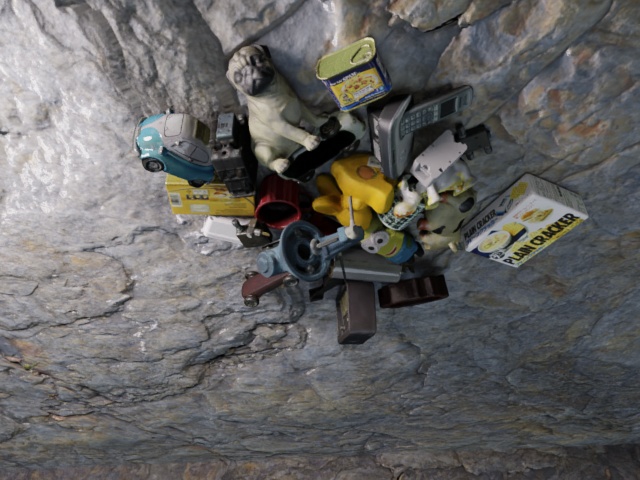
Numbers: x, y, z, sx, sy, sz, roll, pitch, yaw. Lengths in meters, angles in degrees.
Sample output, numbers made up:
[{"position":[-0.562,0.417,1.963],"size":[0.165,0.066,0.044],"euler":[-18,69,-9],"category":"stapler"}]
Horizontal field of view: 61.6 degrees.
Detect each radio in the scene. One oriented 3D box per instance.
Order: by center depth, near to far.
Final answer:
[{"position":[0.088,0.191,1.369],"size":[0.073,0.131,0.229],"euler":[0,163,-4],"category":"radio"}]

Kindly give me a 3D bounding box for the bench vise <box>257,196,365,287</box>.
[{"position":[0.005,0.015,1.037],"size":[0.223,0.129,0.241],"euler":[1,162,-41],"category":"bench vise"}]

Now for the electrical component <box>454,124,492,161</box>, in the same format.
[{"position":[0.289,-0.189,1.011],"size":[0.063,0.021,0.093],"euler":[-18,139,21],"category":"electrical component"}]

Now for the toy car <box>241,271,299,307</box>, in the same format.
[{"position":[-0.117,0.096,1.324],"size":[0.202,0.089,0.053],"euler":[-29,135,29],"category":"toy car"}]

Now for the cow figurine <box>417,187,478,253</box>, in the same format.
[{"position":[0.273,-0.046,1.154],"size":[0.127,0.085,0.194],"euler":[13,140,-8],"category":"cow figurine"}]

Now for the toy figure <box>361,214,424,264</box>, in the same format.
[{"position":[0.154,0.001,1.212],"size":[0.180,0.089,0.082],"euler":[19,108,-39],"category":"toy figure"}]

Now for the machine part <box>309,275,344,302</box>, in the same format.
[{"position":[0.022,0.114,1.374],"size":[0.084,0.039,0.139],"euler":[-12,159,-43],"category":"machine part"}]

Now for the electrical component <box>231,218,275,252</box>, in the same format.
[{"position":[-0.129,-0.005,1.089],"size":[0.078,0.045,0.102],"euler":[-5,146,9],"category":"electrical component"}]

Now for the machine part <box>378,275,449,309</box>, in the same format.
[{"position":[0.235,0.133,1.362],"size":[0.179,0.056,0.179],"euler":[-10,166,-3],"category":"machine part"}]

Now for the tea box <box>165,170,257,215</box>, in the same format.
[{"position":[-0.212,-0.104,1.072],"size":[0.170,0.068,0.098],"euler":[1,143,-5],"category":"tea box"}]

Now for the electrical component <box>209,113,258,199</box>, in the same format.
[{"position":[-0.153,-0.158,0.965],"size":[0.058,0.115,0.134],"euler":[-8,144,5],"category":"electrical component"}]

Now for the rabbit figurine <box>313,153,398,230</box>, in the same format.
[{"position":[0.068,-0.079,1.071],"size":[0.162,0.122,0.173],"euler":[5,145,-1],"category":"rabbit figurine"}]

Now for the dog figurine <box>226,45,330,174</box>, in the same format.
[{"position":[-0.102,-0.220,0.914],"size":[0.172,0.121,0.190],"euler":[-34,118,30],"category":"dog figurine"}]

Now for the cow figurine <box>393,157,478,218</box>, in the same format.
[{"position":[0.202,-0.108,1.019],"size":[0.167,0.098,0.068],"euler":[-24,173,-10],"category":"cow figurine"}]

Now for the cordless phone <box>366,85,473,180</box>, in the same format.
[{"position":[0.183,-0.201,0.958],"size":[0.184,0.089,0.146],"euler":[-21,142,-5],"category":"cordless phone"}]

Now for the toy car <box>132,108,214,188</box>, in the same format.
[{"position":[-0.240,-0.167,0.951],"size":[0.161,0.109,0.103],"euler":[26,140,-34],"category":"toy car"}]

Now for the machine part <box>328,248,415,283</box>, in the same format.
[{"position":[0.108,0.059,1.290],"size":[0.243,0.079,0.079],"euler":[4,143,-8],"category":"machine part"}]

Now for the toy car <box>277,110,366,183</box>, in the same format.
[{"position":[-0.004,-0.171,1.002],"size":[0.202,0.056,0.073],"euler":[-29,141,34],"category":"toy car"}]

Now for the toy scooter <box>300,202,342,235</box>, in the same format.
[{"position":[-0.002,-0.004,1.204],"size":[0.135,0.075,0.183],"euler":[11,135,-9],"category":"toy scooter"}]
